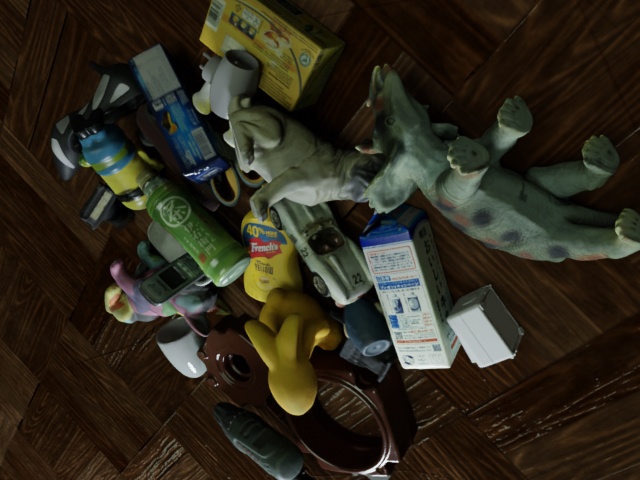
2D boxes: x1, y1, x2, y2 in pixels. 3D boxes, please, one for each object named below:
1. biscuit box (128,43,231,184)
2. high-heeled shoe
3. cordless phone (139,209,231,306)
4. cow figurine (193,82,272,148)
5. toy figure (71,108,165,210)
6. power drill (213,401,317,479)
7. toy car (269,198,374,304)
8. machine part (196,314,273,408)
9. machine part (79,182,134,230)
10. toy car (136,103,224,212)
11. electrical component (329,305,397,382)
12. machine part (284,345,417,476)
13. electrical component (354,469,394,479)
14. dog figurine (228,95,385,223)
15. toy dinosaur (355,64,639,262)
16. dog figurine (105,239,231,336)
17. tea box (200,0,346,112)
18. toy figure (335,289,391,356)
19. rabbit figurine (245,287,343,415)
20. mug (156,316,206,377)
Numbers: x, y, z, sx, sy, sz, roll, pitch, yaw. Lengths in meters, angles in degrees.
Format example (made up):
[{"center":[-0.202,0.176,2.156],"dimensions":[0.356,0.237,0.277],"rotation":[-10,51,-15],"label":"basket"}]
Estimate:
[{"center":[-0.205,-0.182,0.788],"dimensions":[0.059,0.063,0.202],"rotation":[-28,82,2],"label":"biscuit box"},{"center":[-0.366,-0.183,0.902],"dimensions":[0.145,0.086,0.248],"rotation":[35,116,22],"label":"high-heeled shoe"},{"center":[-0.238,0.024,0.866],"dimensions":[0.146,0.184,0.088],"rotation":[43,132,7],"label":"cordless phone"},{"center":[-0.093,-0.175,0.759],"dimensions":[0.167,0.068,0.098],"rotation":[46,117,2],"label":"cow figurine"},{"center":[-0.330,-0.124,0.876],"dimensions":[0.082,0.089,0.180],"rotation":[1,147,22],"label":"toy figure"},{"center":[-0.088,0.396,0.983],"dimensions":[0.232,0.086,0.207],"rotation":[4,126,53],"label":"power drill"},{"center":[-0.002,-0.002,0.752],"dimensions":[0.202,0.073,0.056],"rotation":[56,154,15],"label":"toy car"},{"center":[-0.140,0.222,0.979],"dimensions":[0.180,0.056,0.179],"rotation":[12,118,25],"label":"machine part"},{"center":[-0.375,-0.055,0.949],"dimensions":[0.039,0.139,0.084],"rotation":[23,85,6],"label":"machine part"},{"center":[-0.221,-0.135,0.862],"dimensions":[0.202,0.053,0.089],"rotation":[49,143,1],"label":"toy car"},{"center":[0.063,0.148,0.806],"dimensions":[0.119,0.075,0.047],"rotation":[29,124,12],"label":"electrical component"},{"center":[0.040,0.276,0.875],"dimensions":[0.202,0.087,0.200],"rotation":[-10,106,33],"label":"machine part"},{"center":[0.093,0.393,0.936],"dimensions":[0.063,0.021,0.094],"rotation":[36,126,13],"label":"electrical component"},{"center":[-0.009,-0.117,0.688],"dimensions":[0.191,0.121,0.172],"rotation":[-18,110,-8],"label":"dog figurine"},{"center":[0.211,-0.043,0.596],"dimensions":[0.405,0.131,0.192],"rotation":[30,160,-6],"label":"toy dinosaur"},{"center":[-0.275,0.111,0.981],"dimensions":[0.219,0.108,0.191],"rotation":[31,124,12],"label":"dog figurine"},{"center":[-0.064,-0.257,0.698],"dimensions":[0.170,0.068,0.098],"rotation":[41,129,8],"label":"tea box"},{"center":[0.051,0.092,0.776],"dimensions":[0.057,0.064,0.155],"rotation":[82,167,-53],"label":"toy figure"},{"center":[-0.036,0.160,0.781],"dimensions":[0.122,0.173,0.162],"rotation":[-10,137,10],"label":"rabbit figurine"},{"center":[-0.265,0.212,1.037],"dimensions":[0.110,0.081,0.107],"rotation":[-6,118,31],"label":"mug"}]
